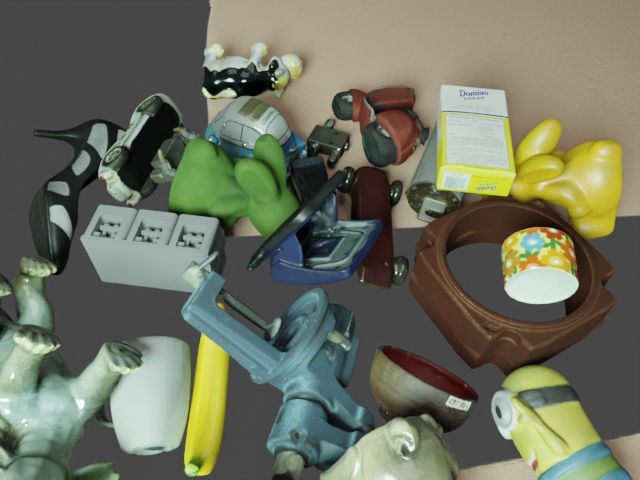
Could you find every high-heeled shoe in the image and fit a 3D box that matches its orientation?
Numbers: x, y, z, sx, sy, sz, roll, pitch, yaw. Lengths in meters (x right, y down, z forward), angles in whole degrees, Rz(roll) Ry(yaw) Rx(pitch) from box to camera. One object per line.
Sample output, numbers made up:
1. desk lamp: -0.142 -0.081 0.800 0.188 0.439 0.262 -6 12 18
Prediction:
1. high-heeled shoe: -0.319 -0.064 0.751 0.145 0.086 0.249 3 64 -39

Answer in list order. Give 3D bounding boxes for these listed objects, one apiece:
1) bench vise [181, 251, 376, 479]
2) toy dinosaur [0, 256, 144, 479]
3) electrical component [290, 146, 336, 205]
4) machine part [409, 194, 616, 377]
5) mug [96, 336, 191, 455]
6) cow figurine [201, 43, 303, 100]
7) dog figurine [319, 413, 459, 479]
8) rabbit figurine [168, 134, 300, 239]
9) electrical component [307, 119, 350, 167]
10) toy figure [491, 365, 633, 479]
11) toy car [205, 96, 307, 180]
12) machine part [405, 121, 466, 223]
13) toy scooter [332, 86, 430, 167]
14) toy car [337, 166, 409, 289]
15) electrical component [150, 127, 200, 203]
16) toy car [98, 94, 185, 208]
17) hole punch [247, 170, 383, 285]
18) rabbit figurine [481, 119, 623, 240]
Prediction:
1. bench vise: -0.049 0.117 0.540 0.240 0.129 0.224 41 46 -12
2. toy dinosaur: -0.306 0.139 0.537 0.405 0.131 0.192 33 99 41
3. electrical component: -0.015 -0.080 0.752 0.048 0.074 0.119 -12 57 -12
4. machine part: 0.229 0.045 0.655 0.201 0.087 0.202 -22 57 -19
5. mug: -0.185 0.164 0.553 0.110 0.080 0.107 -16 60 7
6. cow figurine: -0.113 -0.277 0.907 0.167 0.068 0.098 0 57 2
7. dog figurine: 0.094 0.257 0.435 0.121 0.172 0.191 -25 49 -7
8. rabbit figurine: -0.096 -0.065 0.706 0.170 0.159 0.121 24 43 -3
9. electrical component: 0.015 -0.154 0.843 0.063 0.021 0.094 18 52 11
10. toy figure: 0.244 0.210 0.530 0.089 0.082 0.180 -14 49 -24
11. toy car: -0.100 -0.154 0.790 0.162 0.102 0.109 23 55 18
12. machine part: 0.185 -0.112 0.782 0.079 0.079 0.243 20 55 13
13. toy scooter: 0.113 -0.190 0.845 0.135 0.075 0.184 -18 50 -17
14. toy car: 0.067 -0.019 0.720 0.089 0.053 0.202 15 51 -17
15. electrical component: -0.202 -0.111 0.761 0.045 0.078 0.102 -13 38 32
16. toy car: -0.256 -0.135 0.782 0.056 0.073 0.202 -11 45 30
17. hole punch: -0.001 -0.002 0.618 0.092 0.116 0.142 45 46 -11
18. rabbit figurine: 0.309 -0.077 0.730 0.173 0.162 0.122 -2 62 19
